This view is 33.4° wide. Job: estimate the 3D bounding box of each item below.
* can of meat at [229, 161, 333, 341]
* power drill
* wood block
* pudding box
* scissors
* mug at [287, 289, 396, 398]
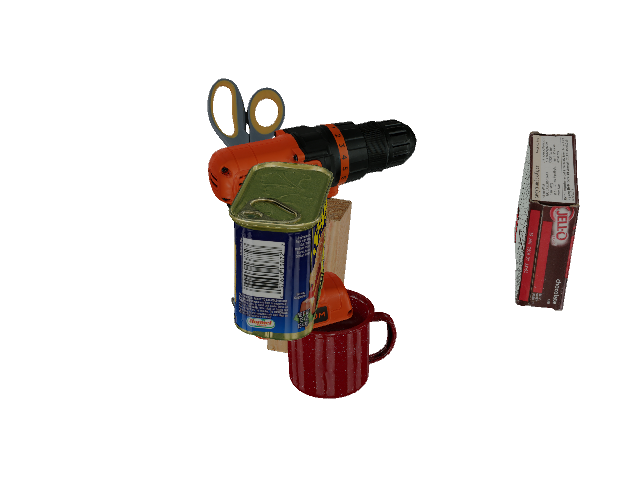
[{"bbox_3d":[-0.025,0.006,0.701,0.057,0.084,0.102,5,25,5],"label":"can of meat"},{"bbox_3d":[-0.006,-0.013,0.924,0.184,0.188,0.057,-12,35,-20],"label":"power drill"},{"bbox_3d":[-0.016,0.048,1.485,0.090,0.206,0.090,9,22,9],"label":"wood block"},{"bbox_3d":[0.167,-0.017,0.790,0.039,0.090,0.113,6,33,6],"label":"pudding box"},{"bbox_3d":[-0.070,-0.085,1.181,0.096,0.202,0.016,-14,-5,-16],"label":"scissors"},{"bbox_3d":[0.020,0.103,1.075,0.117,0.081,0.093,-8,27,-13],"label":"mug"}]
